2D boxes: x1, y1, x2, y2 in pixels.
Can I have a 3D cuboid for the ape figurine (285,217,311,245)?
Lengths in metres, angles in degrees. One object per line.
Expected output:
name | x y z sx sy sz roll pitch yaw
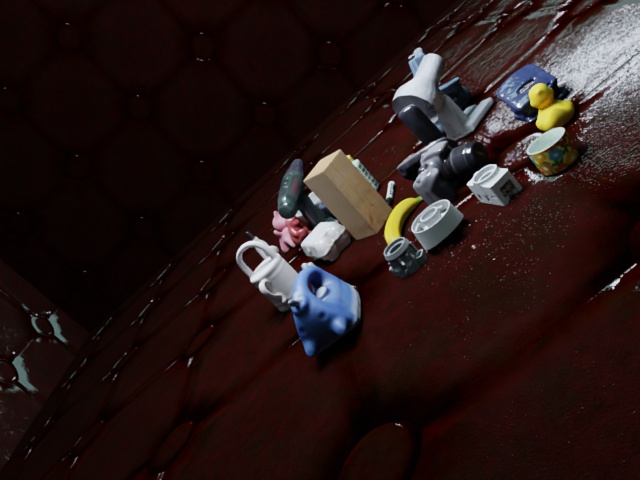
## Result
ape figurine | -0.070 -0.035 1.765 0.076 0.092 0.078 -36 18 24

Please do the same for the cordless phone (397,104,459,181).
cordless phone | 0.232 -0.228 1.371 0.147 0.185 0.094 -33 20 31

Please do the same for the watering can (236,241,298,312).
watering can | -0.129 0.079 1.442 0.101 0.194 0.172 -43 17 2

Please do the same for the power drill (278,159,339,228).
power drill | -0.036 -0.110 1.666 0.075 0.209 0.230 -32 20 33

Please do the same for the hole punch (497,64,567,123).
hole punch | 0.457 -0.322 1.243 0.108 0.091 0.101 -41 17 8

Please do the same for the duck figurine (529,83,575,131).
duck figurine | 0.451 -0.271 1.139 0.077 0.086 0.104 -37 18 21

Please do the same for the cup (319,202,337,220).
cup | 0.060 -0.085 1.581 0.091 0.095 0.117 -39 17 13

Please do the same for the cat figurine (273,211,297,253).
cat figurine | -0.117 -0.038 1.838 0.067 0.118 0.128 -35 19 27

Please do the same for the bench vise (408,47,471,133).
bench vise | 0.310 -0.413 1.581 0.121 0.220 0.208 -25 25 47

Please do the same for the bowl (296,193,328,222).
bowl | 0.005 -0.109 1.801 0.167 0.075 0.167 -39 17 15

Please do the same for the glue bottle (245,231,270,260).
glue bottle | -0.149 0.037 1.630 0.037 0.173 0.078 -44 17 -1

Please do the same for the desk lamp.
desk lamp | 0.305 -0.354 1.459 0.203 0.214 0.117 -51 19 -25

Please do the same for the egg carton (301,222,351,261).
egg carton | 0.014 0.005 1.510 0.107 0.069 0.150 -48 17 -16

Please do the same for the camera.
camera | 0.282 -0.159 1.234 0.136 0.101 0.143 -22 27 51

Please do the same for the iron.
iron | -0.003 0.113 1.157 0.118 0.141 0.258 -38 17 18
